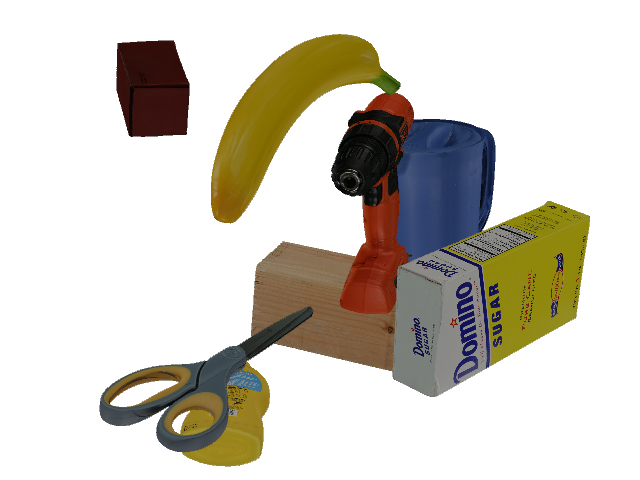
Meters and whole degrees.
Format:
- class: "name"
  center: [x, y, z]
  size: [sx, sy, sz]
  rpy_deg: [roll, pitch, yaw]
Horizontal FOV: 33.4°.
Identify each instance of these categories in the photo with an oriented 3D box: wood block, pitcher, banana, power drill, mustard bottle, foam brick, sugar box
- class: "wood block"
  center: [0.037, 0.075, 1.167]
  size: [0.206, 0.091, 0.090]
  rpy_deg: [12, 22, 16]
- class: "pitcher"
  center: [0.138, -0.021, 1.289]
  size: [0.149, 0.243, 0.145]
  rpy_deg: [-1, 24, 7]
- class: "banana"
  center: [-0.015, -0.089, 0.714]
  size: [0.197, 0.069, 0.037]
  rpy_deg: [-41, 11, -35]
- class: "power drill"
  center: [0.050, -0.028, 1.000]
  size: [0.057, 0.188, 0.184]
  rpy_deg: [8, 28, 15]
- class: "mustard bottle"
  center: [-0.112, 0.200, 1.317]
  size: [0.096, 0.058, 0.191]
  rpy_deg: [1, 25, 2]
- class: "foam brick"
  center: [-0.148, -0.134, 0.934]
  size: [0.053, 0.051, 0.078]
  rpy_deg: [-4, 40, -16]
- class: "sugar box"
  center: [0.128, 0.040, 0.783]
  size: [0.048, 0.093, 0.175]
  rpy_deg: [23, 33, 39]

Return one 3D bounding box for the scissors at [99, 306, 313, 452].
- class: "scissors"
  center: [-0.059, 0.098, 0.764]
  size: [0.201, 0.016, 0.096]
  rpy_deg: [-17, 36, -34]
